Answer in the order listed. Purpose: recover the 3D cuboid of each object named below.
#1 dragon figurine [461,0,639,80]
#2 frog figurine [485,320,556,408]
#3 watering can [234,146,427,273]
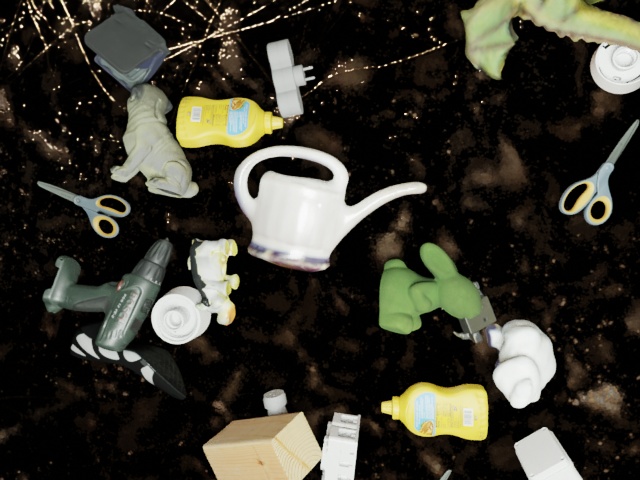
[{"bbox_3d":[0.364,-0.380,0.880,0.239,0.124,0.411,-40,85,30],"label":"dragon figurine"},{"bbox_3d":[0.354,0.215,0.887,0.123,0.160,0.137,2,96,5],"label":"frog figurine"},{"bbox_3d":[0.003,-0.047,0.937,0.348,0.104,0.223,13,97,7],"label":"watering can"}]
